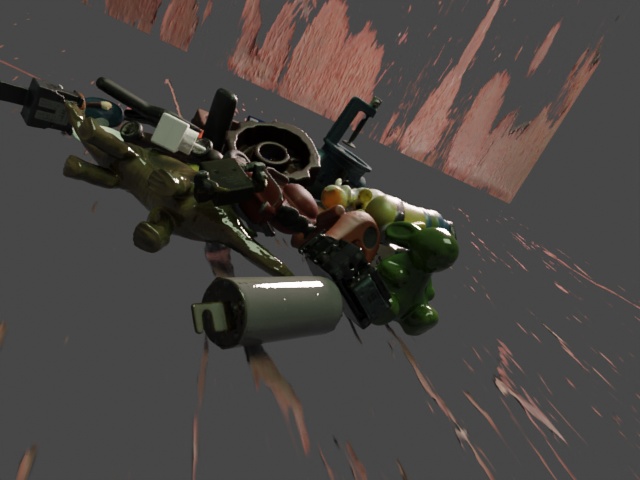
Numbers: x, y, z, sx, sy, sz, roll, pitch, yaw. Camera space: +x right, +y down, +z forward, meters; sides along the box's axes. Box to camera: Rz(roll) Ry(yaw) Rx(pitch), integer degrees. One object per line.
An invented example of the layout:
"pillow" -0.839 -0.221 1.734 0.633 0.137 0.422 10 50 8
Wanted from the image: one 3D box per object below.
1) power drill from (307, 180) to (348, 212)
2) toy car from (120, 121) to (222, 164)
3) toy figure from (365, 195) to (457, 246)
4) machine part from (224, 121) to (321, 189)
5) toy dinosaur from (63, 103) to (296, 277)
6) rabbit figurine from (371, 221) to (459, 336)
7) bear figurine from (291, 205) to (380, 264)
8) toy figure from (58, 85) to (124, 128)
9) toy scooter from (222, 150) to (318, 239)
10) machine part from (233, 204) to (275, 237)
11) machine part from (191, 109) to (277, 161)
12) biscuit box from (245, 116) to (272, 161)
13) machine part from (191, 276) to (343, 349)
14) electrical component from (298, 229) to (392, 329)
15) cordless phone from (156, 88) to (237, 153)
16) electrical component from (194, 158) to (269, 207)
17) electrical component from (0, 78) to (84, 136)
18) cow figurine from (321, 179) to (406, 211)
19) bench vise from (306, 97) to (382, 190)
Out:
"power drill" 0.036 -0.084 1.211 0.232 0.086 0.207 15 18 -34
"toy car" -0.252 -0.144 0.911 0.202 0.053 0.089 15 -22 14
"toy figure" 0.159 -0.026 0.961 0.180 0.082 0.089 6 49 -29
"machine part" -0.088 -0.143 0.958 0.179 0.056 0.179 9 47 -10
"toy dinosaur" -0.190 -0.053 0.765 0.472 0.105 0.198 40 16 11
"rabbit figurine" 0.154 0.042 0.831 0.121 0.170 0.159 24 36 -18
"bear figurine" 0.001 -0.005 0.921 0.196 0.120 0.132 10 48 41
"toy figure" -0.438 -0.243 0.991 0.058 0.064 0.154 51 25 22
"toy scooter" -0.063 -0.052 0.778 0.183 0.075 0.135 33 14 -35
"machine part" -0.134 -0.053 0.911 0.139 0.039 0.084 31 -17 30
"machine part" -0.192 -0.204 1.201 0.201 0.087 0.201 17 20 -25
"biscuit box" -0.131 -0.148 1.034 0.059 0.063 0.203 20 47 -21
"machine part" -0.052 0.080 0.632 0.243 0.079 0.079 4 29 -50
"electrical component" 0.039 0.056 0.750 0.114 0.058 0.134 57 -13 -29
"cordless phone" -0.229 -0.206 0.993 0.147 0.184 0.088 37 24 25
"electrical component" -0.113 -0.077 0.683 0.102 0.045 0.078 -8 52 -27
"electrical component" -0.464 -0.226 0.888 0.119 0.074 0.048 13 22 -47
"cow figurine" 0.073 -0.074 1.018 0.167 0.068 0.098 17 16 -21
"bench vise" 0.032 -0.200 1.100 0.223 0.240 0.129 31 14 -18
